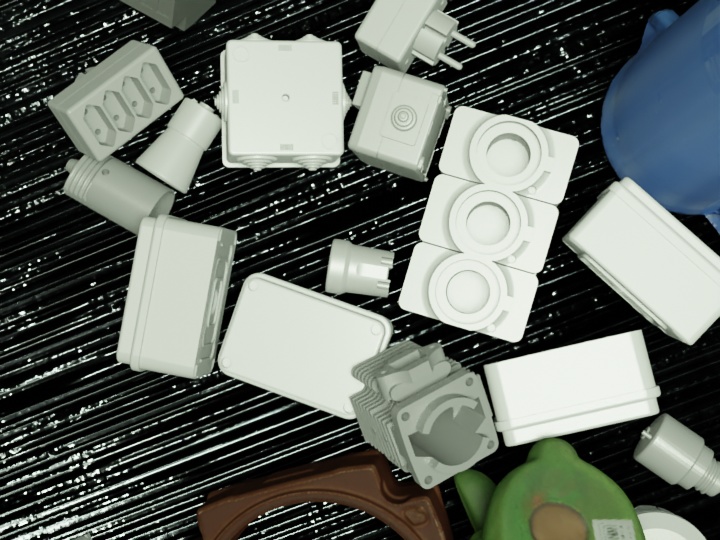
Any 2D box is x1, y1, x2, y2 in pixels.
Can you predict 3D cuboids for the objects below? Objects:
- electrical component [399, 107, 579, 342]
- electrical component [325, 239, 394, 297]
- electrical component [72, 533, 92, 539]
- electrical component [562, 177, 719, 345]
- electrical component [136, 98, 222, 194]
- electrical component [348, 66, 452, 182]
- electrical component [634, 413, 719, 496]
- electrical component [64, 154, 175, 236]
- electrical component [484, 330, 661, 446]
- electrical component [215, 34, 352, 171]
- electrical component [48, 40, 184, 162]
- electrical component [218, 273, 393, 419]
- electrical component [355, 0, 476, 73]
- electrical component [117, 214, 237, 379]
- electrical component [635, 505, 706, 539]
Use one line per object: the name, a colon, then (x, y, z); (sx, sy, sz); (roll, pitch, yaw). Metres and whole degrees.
electrical component: (0.092, -0.032, 0.774); (0.089, 0.062, 0.150); (16, 90, 7)
electrical component: (0.000, 0.000, 0.795); (0.046, 0.040, 0.040); (9, 89, 0)
electrical component: (-0.261, 0.273, 0.804); (0.150, 0.062, 0.089); (-25, 86, 5)
electrical component: (0.198, -0.006, 0.739); (0.109, 0.109, 0.056); (43, 96, 6)
electrical component: (-0.133, -0.096, 0.812); (0.044, 0.044, 0.065); (32, 87, 6)
electrical component: (0.026, -0.105, 0.766); (0.061, 0.096, 0.061); (19, 91, 7)
electrical component: (0.232, 0.136, 0.764); (0.078, 0.040, 0.040); (35, 92, 6)
electrical component: (-0.187, -0.061, 0.815); (0.081, 0.043, 0.043); (29, 92, 6)
electrical component: (0.147, 0.083, 0.757); (0.113, 0.078, 0.057); (-14, 84, 6)
electrical component: (-0.057, -0.122, 0.789); (0.100, 0.048, 0.099); (-1, 88, -9)
electrical component: (-0.192, -0.132, 0.810); (0.083, 0.076, 0.047); (-42, 129, -19)
electrical component: (-0.039, 0.055, 0.788); (0.113, 0.057, 0.078); (19, 91, 6)
electrical component: (0.047, -0.175, 0.791); (0.077, 0.047, 0.065); (31, 92, 6)
electrical component: (-0.133, 0.019, 0.790); (0.057, 0.078, 0.113); (10, 90, 4)
electrical component: (0.206, 0.207, 0.760); (0.080, 0.051, 0.080); (0, 88, 6)
